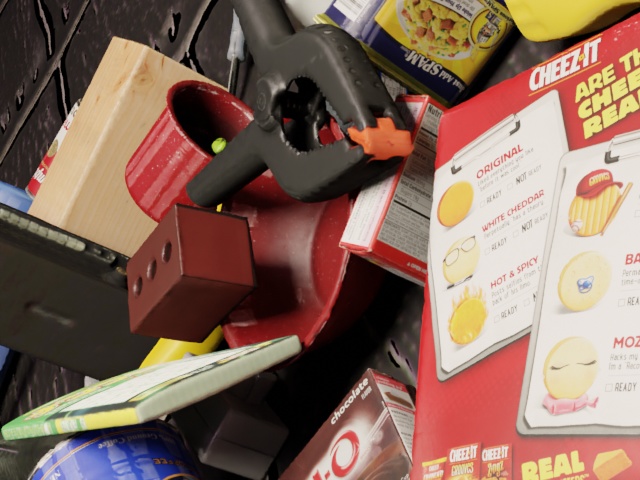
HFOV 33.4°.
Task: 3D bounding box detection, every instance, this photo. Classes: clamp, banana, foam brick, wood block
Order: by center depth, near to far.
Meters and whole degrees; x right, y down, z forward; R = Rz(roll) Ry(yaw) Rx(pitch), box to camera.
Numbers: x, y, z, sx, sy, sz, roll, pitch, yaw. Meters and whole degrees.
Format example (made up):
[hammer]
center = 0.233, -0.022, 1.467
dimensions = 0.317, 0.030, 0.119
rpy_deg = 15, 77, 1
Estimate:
[clamp]
center = -0.021, -0.067, 0.599
dimensions = 0.210, 0.036, 0.165
rpy_deg = 40, 124, 51
[foam brick]
center = -0.081, 0.022, 0.656
dimensions = 0.078, 0.051, 0.053
rpy_deg = -45, 45, 44
[banana]
center = -0.078, 0.028, 0.737
dimensions = 0.037, 0.069, 0.198
rpy_deg = 29, 103, 53
[wood block]
center = -0.171, -0.058, 0.908
dimensions = 0.090, 0.090, 0.206
rpy_deg = 29, 93, 58

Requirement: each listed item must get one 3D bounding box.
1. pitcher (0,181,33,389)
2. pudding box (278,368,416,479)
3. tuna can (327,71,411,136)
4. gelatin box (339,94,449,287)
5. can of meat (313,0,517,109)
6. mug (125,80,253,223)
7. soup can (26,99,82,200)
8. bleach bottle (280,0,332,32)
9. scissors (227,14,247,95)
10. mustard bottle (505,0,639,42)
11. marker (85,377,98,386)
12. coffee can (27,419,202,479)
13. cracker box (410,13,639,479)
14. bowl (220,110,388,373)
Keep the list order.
[pitcher]
center = -0.341, 0.065, 1.046
dimensions = 0.145, 0.149, 0.243
rpy_deg = 83, -152, -77
[pudding box]
center = 0.018, 0.138, 0.548
dimensions = 0.114, 0.039, 0.090
rpy_deg = -51, 33, 19
[tuna can]
center = 0.020, -0.083, 0.702
dimensions = 0.086, 0.033, 0.086
rpy_deg = -34, 43, 39
[gelatin box]
center = 0.058, -0.023, 0.568
dimensions = 0.030, 0.073, 0.089
rpy_deg = 11, 78, 54
[can of meat]
center = 0.062, -0.131, 0.613
dimensions = 0.084, 0.102, 0.057
rpy_deg = -53, 35, 13
[mug]
center = -0.093, -0.066, 0.809
dimensions = 0.082, 0.093, 0.117
rpy_deg = -48, 25, 33
[soup can]
center = -0.227, -0.075, 1.024
dimensions = 0.102, 0.068, 0.069
rpy_deg = -58, 33, 9
[bleach bottle]
center = -0.009, -0.181, 0.758
dimensions = 0.102, 0.068, 0.251
rpy_deg = -44, 22, -2
[scissors]
center = -0.067, -0.172, 0.864
dimensions = 0.096, 0.016, 0.201
rpy_deg = 87, -170, -62
[mustard bottle]
center = 0.166, -0.154, 0.498
dimensions = 0.192, 0.058, 0.096
rpy_deg = -1, 103, 54
[marker]
center = -0.188, 0.100, 0.891
dimensions = 0.020, 0.020, 0.121
rpy_deg = -45, 37, 28
[coffee can]
center = -0.098, 0.185, 0.599
dimensions = 0.103, 0.102, 0.140
rpy_deg = -53, 46, 18
[cracker box]
center = 0.124, 0.019, 0.449
dimensions = 0.164, 0.072, 0.213
rpy_deg = -23, 49, 45
[bowl]
center = -0.004, 0.001, 0.642
dimensions = 0.162, 0.055, 0.162
rpy_deg = -23, 63, 54
